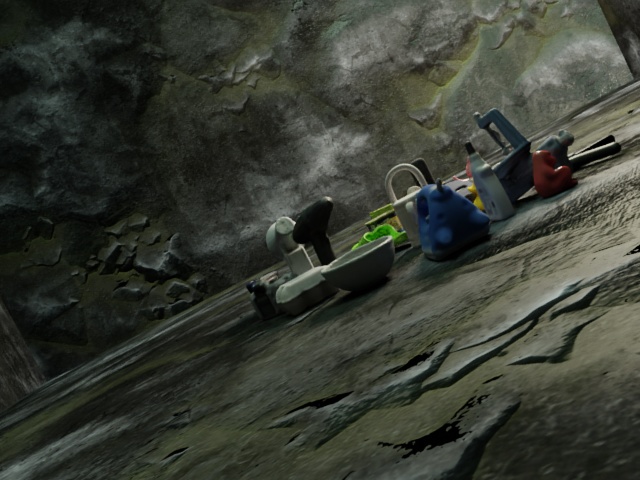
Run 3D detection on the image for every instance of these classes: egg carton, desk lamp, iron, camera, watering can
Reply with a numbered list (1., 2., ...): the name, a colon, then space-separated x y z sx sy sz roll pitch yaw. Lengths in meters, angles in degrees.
1. egg carton: -0.028 0.114 1.314 0.150 0.069 0.107 -28 3 -19
2. desk lamp: -0.074 0.034 1.681 0.118 0.213 0.203 -28 3 -10
3. iron: 0.230 -0.048 1.132 0.118 0.141 0.258 -27 3 -5
4. camera: -0.091 0.121 1.444 0.143 0.101 0.137 -25 4 37
5. watering can: 0.223 -0.088 1.369 0.101 0.194 0.173 -27 3 -3

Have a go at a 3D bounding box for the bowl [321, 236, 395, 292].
1. bowl: 0.089 0.059 1.178 0.167 0.075 0.167 -27 3 2

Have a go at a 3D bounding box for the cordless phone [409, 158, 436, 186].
1. cordless phone: 0.274 -0.125 1.615 0.147 0.185 0.094 -27 4 5

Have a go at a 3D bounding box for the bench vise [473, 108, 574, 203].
1. bench vise: 0.438 -0.206 1.249 0.207 0.220 0.122 -25 4 28

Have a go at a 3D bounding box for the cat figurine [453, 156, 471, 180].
1. cat figurine: 0.475 -0.202 1.794 0.128 0.118 0.067 -28 3 -6

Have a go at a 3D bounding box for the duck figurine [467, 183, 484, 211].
1. duck figurine: 0.412 -0.127 1.403 0.104 0.086 0.078 -26 4 20

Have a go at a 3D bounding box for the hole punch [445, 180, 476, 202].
1. hole punch: 0.373 -0.116 1.495 0.109 0.091 0.101 -29 4 -30

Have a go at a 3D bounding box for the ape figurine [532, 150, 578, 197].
1. ape figurine: 0.457 -0.138 1.146 0.076 0.092 0.078 -27 3 5

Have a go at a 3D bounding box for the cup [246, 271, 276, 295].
1. cup: -0.143 0.145 1.540 0.091 0.095 0.118 -26 3 15

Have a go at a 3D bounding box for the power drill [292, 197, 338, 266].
1. power drill: 0.013 0.005 1.462 0.076 0.208 0.229 -29 4 -28

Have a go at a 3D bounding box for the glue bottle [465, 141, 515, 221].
1. glue bottle: 0.337 -0.123 1.166 0.037 0.173 0.078 -27 4 -4
